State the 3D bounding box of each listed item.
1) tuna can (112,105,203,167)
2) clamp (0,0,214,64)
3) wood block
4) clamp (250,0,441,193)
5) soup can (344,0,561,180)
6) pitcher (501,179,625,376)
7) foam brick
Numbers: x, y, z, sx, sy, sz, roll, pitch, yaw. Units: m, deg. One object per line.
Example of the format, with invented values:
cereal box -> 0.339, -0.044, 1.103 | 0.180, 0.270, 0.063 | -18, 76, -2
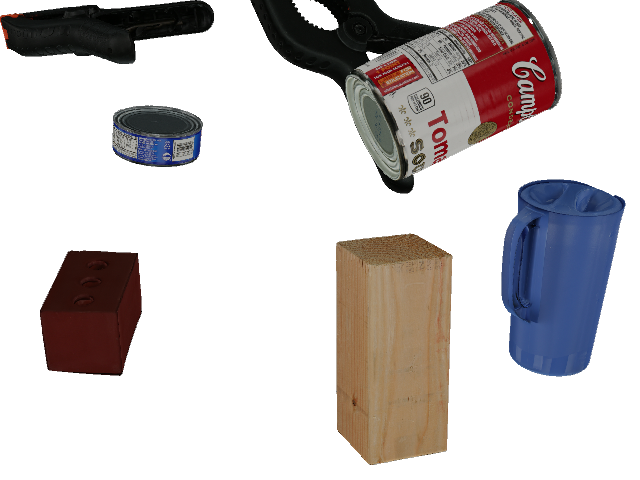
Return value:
tuna can -> -0.157, -0.101, 1.028 | 0.086, 0.034, 0.086 | 6, 24, -3
clamp -> -0.171, -0.165, 0.830 | 0.172, 0.039, 0.120 | 12, 23, 33
wood block -> 0.071, 0.106, 1.072 | 0.090, 0.206, 0.091 | -6, 17, -20
clamp -> 0.023, -0.140, 0.800 | 0.210, 0.164, 0.036 | 31, -30, -6
soup can -> 0.073, -0.084, 0.599 | 0.102, 0.068, 0.068 | -26, 5, -10
pitcher -> 0.303, 0.052, 1.386 | 0.149, 0.243, 0.145 | 5, 23, 5
foam brick -> -0.157, 0.049, 0.739 | 0.053, 0.051, 0.078 | 2, 31, 1
